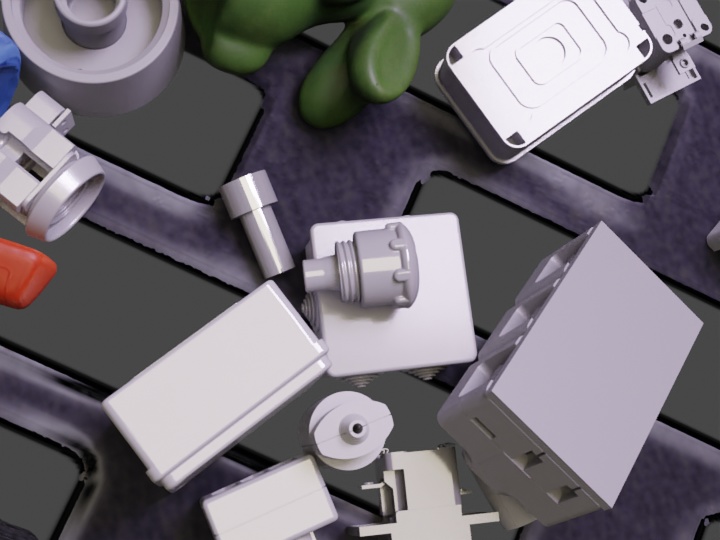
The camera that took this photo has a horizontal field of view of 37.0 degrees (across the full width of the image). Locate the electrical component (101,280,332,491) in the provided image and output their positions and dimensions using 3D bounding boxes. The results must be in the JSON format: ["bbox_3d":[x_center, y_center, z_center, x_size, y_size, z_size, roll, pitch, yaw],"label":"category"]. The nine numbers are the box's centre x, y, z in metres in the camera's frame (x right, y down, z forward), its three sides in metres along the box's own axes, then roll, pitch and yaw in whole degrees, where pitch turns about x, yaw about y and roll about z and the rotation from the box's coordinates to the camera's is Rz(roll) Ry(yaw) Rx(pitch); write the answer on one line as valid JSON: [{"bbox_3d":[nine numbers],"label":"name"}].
[{"bbox_3d":[-0.077,0.065,0.580,0.109,0.108,0.056,-37,85,-14],"label":"electrical component"}]

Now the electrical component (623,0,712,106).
[{"bbox_3d":[0.189,-0.153,0.691,0.042,0.064,0.081,-28,86,-15],"label":"electrical component"}]

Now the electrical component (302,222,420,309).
[{"bbox_3d":[0.000,0.000,0.587,0.062,0.048,0.048,-6,81,-4],"label":"electrical component"}]

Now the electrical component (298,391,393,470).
[{"bbox_3d":[-0.008,0.090,0.602,0.043,0.081,0.043,2,79,-10],"label":"electrical component"}]

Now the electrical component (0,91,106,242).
[{"bbox_3d":[-0.183,-0.053,0.608,0.057,0.058,0.078,39,75,1],"label":"electrical component"}]

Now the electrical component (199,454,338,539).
[{"bbox_3d":[-0.045,0.151,0.601,0.066,0.047,0.076,-22,85,-13],"label":"electrical component"}]

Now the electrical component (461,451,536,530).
[{"bbox_3d":[0.084,0.107,0.635,0.043,0.043,0.081,-29,86,-14],"label":"electrical component"}]

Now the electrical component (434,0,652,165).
[{"bbox_3d":[0.111,-0.127,0.667,0.113,0.057,0.078,-36,88,-5],"label":"electrical component"}]

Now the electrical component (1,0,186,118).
[{"bbox_3d":[-0.156,-0.150,0.628,0.108,0.060,0.108,2,80,-10],"label":"electrical component"}]

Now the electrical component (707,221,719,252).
[{"bbox_3d":[0.278,-0.039,0.691,0.050,0.056,0.089,44,76,-1],"label":"electrical component"}]

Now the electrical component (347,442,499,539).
[{"bbox_3d":[0.034,0.134,0.622,0.081,0.042,0.063,-3,79,-12],"label":"electrical component"}]

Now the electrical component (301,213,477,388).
[{"bbox_3d":[0.015,0.017,0.636,0.100,0.048,0.099,-5,81,-11],"label":"electrical component"}]

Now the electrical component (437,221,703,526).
[{"bbox_3d":[0.120,0.058,0.612,0.089,0.062,0.150,44,52,-5],"label":"electrical component"}]
